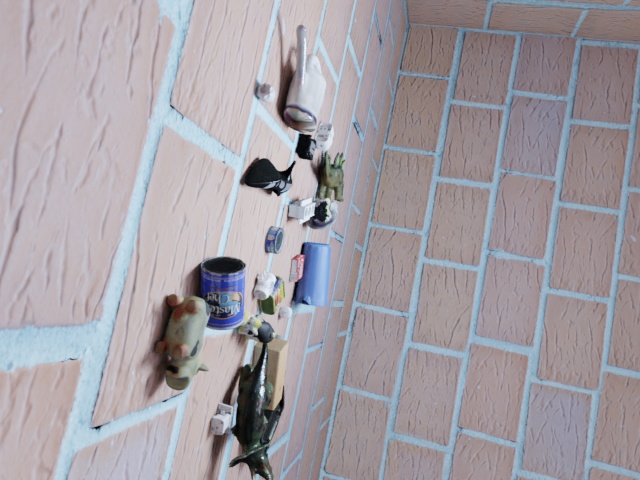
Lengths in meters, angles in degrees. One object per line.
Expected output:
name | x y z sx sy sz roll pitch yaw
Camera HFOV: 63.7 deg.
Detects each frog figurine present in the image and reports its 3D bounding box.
frog figurine | 0.006 -0.100 1.992 0.137 0.123 0.159 -47 176 2

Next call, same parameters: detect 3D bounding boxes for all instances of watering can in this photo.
watering can | -0.048 -0.450 1.508 0.344 0.104 0.226 52 50 -74
